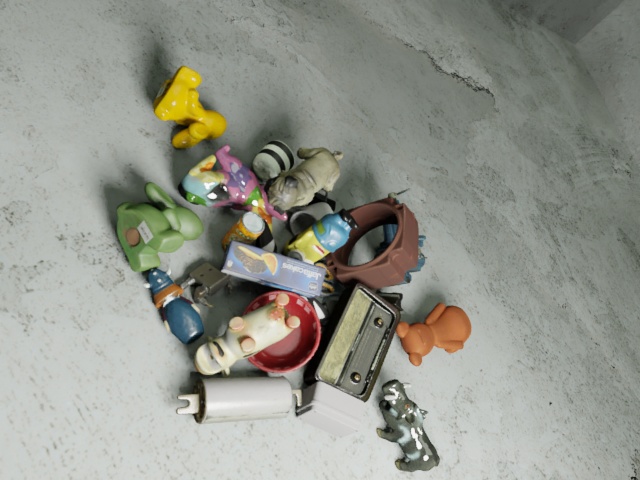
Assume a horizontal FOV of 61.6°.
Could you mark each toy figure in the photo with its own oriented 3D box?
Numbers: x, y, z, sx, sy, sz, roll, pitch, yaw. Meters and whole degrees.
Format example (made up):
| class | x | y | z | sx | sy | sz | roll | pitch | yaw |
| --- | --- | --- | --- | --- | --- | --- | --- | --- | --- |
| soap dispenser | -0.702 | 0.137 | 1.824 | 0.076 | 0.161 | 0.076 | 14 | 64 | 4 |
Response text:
| class | x | y | z | sx | sy | sz | roll | pitch | yaw |
| --- | --- | --- | --- | --- | --- | --- | --- | --- | --- |
| toy figure | 0.000 | -0.001 | 1.200 | 0.082 | 0.180 | 0.089 | 50 | 16 | -9 |
| toy figure | -0.275 | 0.121 | 1.004 | 0.064 | 0.058 | 0.154 | -20 | 68 | -47 |

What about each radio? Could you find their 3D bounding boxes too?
| class | x | y | z | sx | sy | sz | roll | pitch | yaw |
| --- | --- | --- | --- | --- | --- | --- | --- | --- | --- |
| radio | 0.072 | 0.219 | 1.126 | 0.131 | 0.073 | 0.229 | 33 | 64 | -12 |

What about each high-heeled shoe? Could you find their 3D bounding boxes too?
| class | x | y | z | sx | sy | sz | roll | pitch | yaw |
| --- | --- | --- | --- | --- | --- | --- | --- | --- | --- |
| high-heeled shoe | -0.060 | 0.070 | 1.157 | 0.145 | 0.086 | 0.248 | -3 | 77 | -17 |

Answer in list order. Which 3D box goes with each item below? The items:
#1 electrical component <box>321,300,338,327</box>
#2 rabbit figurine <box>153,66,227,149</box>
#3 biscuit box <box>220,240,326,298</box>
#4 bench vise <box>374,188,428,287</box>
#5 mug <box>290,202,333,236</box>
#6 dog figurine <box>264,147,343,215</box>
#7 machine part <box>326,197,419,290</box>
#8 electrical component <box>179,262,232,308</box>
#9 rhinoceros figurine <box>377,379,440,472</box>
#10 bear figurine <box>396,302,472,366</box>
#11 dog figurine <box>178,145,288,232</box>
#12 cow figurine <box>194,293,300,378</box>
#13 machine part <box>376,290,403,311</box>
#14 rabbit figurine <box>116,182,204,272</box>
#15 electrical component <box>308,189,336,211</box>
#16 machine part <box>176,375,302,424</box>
| class | x | y | z | sx | sy | sz | roll | pitch | yaw |
| --- | --- | --- | --- | --- | --- | --- | --- | --- | --- |
| electrical component | 0.033 | 0.168 | 1.209 | 0.094 | 0.021 | 0.063 | 1 | 60 | -35 |
| rabbit figurine | -0.290 | -0.291 | 1.247 | 0.173 | 0.122 | 0.162 | 33 | 46 | -37 |
| biscuit box | -0.092 | 0.060 | 1.072 | 0.203 | 0.059 | 0.063 | 17 | 76 | -13 |
| bench vise | 0.187 | -0.005 | 1.356 | 0.223 | 0.129 | 0.240 | 1 | 77 | -43 |
| mug | -0.004 | -0.040 | 1.293 | 0.109 | 0.081 | 0.107 | 51 | 38 | -4 |
| dog figurine | -0.029 | -0.135 | 1.170 | 0.121 | 0.172 | 0.190 | 41 | 13 | -3 |
| machine part | 0.118 | 0.009 | 1.224 | 0.087 | 0.201 | 0.201 | 46 | 39 | -40 |
| electrical component | -0.222 | 0.089 | 1.075 | 0.078 | 0.045 | 0.102 | 24 | 39 | 19 |
| rhinoceros figurine | 0.176 | 0.380 | 1.099 | 0.073 | 0.112 | 0.190 | -18 | 79 | -39 |
| bear figurine | 0.262 | 0.230 | 1.281 | 0.196 | 0.132 | 0.120 | -20 | 71 | -23 |
| dog figurine | -0.180 | -0.093 | 1.188 | 0.219 | 0.108 | 0.191 | 44 | 44 | -5 |
| cow figurine | -0.142 | 0.180 | 0.985 | 0.195 | 0.127 | 0.085 | -27 | 76 | -26 |
| machine part | 0.142 | 0.178 | 1.243 | 0.139 | 0.084 | 0.039 | -65 | 146 | -27 |
| rabbit figurine | -0.314 | -0.027 | 1.064 | 0.159 | 0.121 | 0.170 | 49 | 27 | 13 |
| electrical component | -0.004 | -0.115 | 1.365 | 0.119 | 0.047 | 0.075 | 24 | 50 | -17 |
| machine part | -0.139 | 0.285 | 0.968 | 0.243 | 0.079 | 0.079 | 6 | 57 | -31 |
